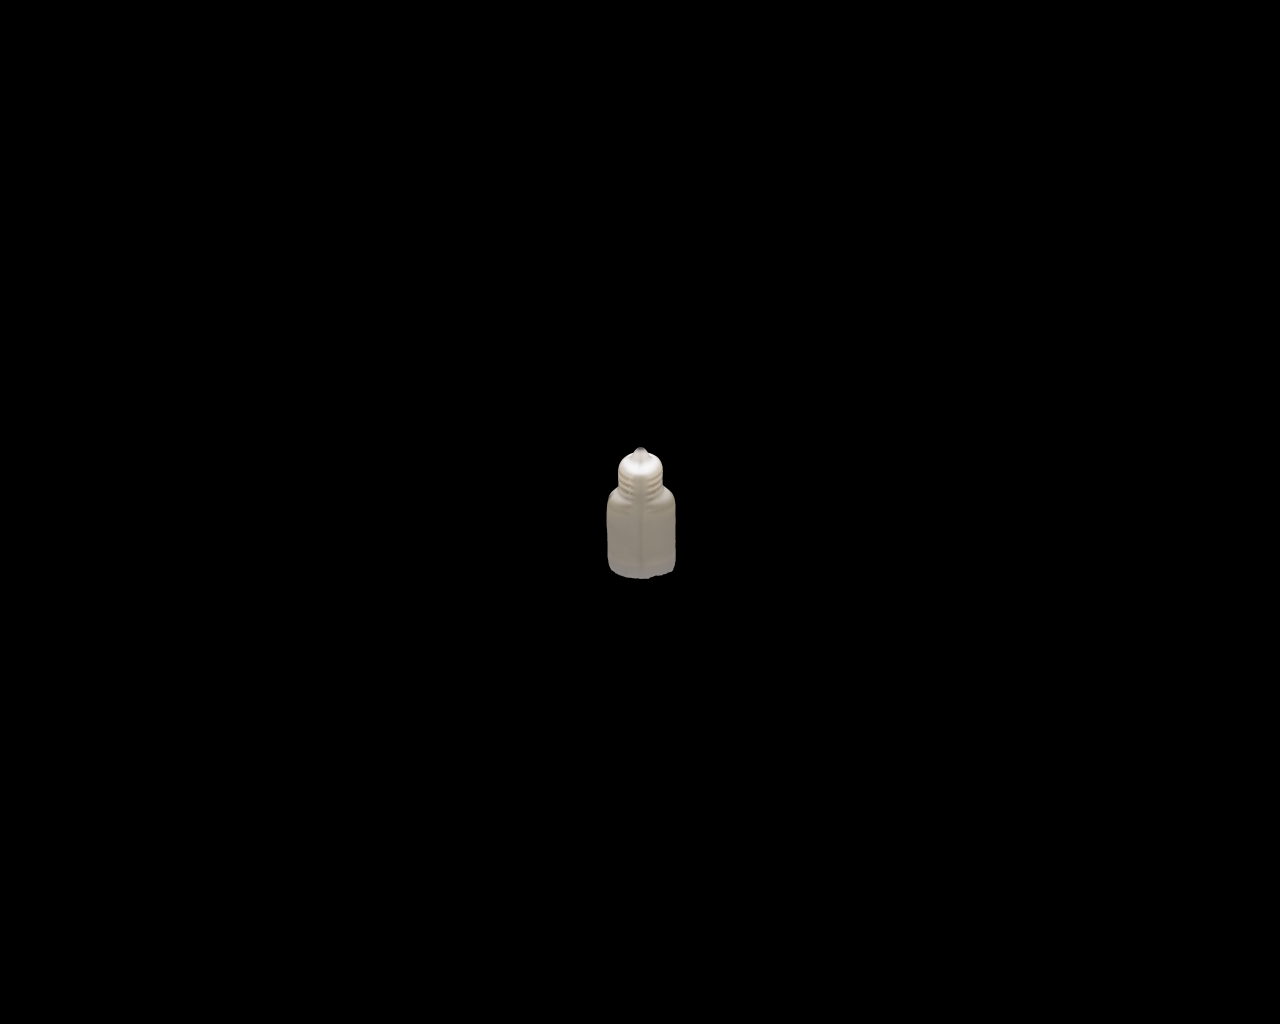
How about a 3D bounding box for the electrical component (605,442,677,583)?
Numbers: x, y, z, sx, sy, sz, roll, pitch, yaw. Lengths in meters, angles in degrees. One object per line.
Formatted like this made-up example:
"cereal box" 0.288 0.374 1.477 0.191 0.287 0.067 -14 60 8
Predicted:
"electrical component" 0.001 -0.003 0.650 0.043 0.080 0.043 0 24 0
